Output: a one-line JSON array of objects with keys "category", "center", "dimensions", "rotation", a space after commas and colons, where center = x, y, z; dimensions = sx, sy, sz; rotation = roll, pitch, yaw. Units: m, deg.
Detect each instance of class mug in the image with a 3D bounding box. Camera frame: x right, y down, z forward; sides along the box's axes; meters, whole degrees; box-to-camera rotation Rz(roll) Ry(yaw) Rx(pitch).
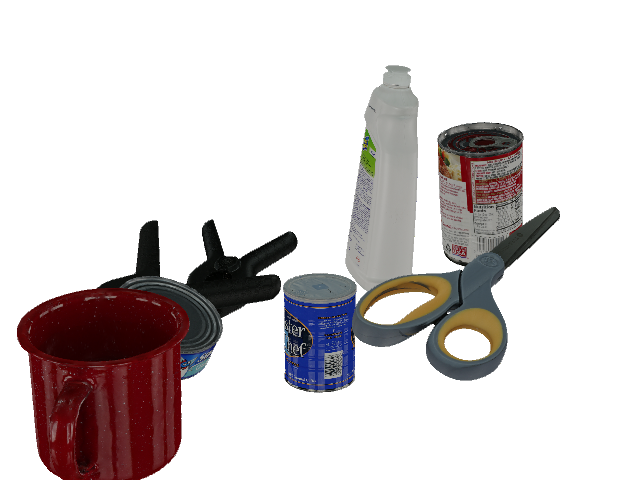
[{"category": "mug", "center": [-0.120, 0.087, 0.586], "dimensions": [0.093, 0.081, 0.117], "rotation": [4, 23, 5]}]

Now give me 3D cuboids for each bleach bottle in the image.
[{"category": "bleach bottle", "center": [0.078, -0.072, 1.225], "dimensions": [0.068, 0.251, 0.103], "rotation": [-2, 23, -18]}]

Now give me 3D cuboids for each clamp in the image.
[{"category": "clamp", "center": [-0.096, 0.034, 1.244], "dimensions": [0.120, 0.039, 0.171], "rotation": [-1, 40, 12]}, {"category": "clamp", "center": [-0.160, 0.048, 1.023], "dimensions": [0.165, 0.036, 0.209], "rotation": [27, 35, 26]}]

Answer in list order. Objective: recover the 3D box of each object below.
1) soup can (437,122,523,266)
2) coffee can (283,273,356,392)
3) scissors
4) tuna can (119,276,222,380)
[{"category": "soup can", "center": [0.132, -0.037, 0.869], "dimensions": [0.068, 0.102, 0.068], "rotation": [-5, 26, 2]}, {"category": "coffee can", "center": [-0.001, 0.129, 1.506], "dimensions": [0.103, 0.140, 0.103], "rotation": [0, 18, 0]}, {"category": "scissors", "center": [0.110, 0.030, 0.645], "dimensions": [0.201, 0.016, 0.096], "rotation": [-20, 43, -33]}, {"category": "tuna can", "center": [-0.121, 0.067, 0.819], "dimensions": [0.086, 0.034, 0.086], "rotation": [19, 30, -12]}]
